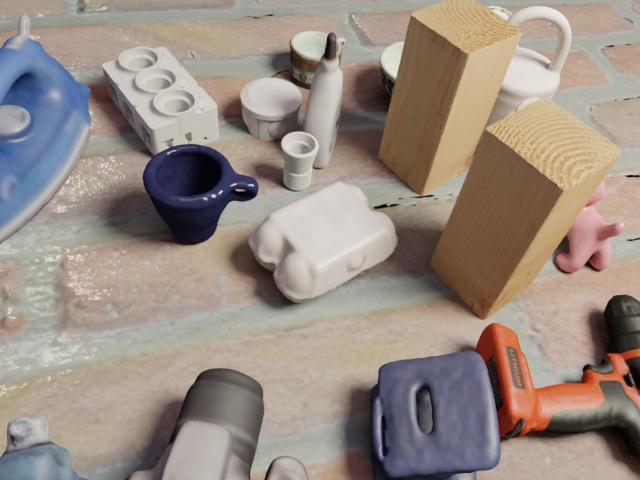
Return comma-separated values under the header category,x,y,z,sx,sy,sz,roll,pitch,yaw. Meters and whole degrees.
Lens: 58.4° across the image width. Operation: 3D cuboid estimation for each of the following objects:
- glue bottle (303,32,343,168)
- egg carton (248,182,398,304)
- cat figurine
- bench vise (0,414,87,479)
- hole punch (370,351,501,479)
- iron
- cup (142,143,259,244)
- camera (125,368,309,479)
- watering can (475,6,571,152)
category,x,y,z,sx,sy,sz,roll,pitch,yaw
glue bottle,0.006,-0.172,0.693,0.037,0.173,0.078,15,51,5
egg carton,0.006,0.002,0.620,0.150,0.069,0.107,-29,60,-26
cat figurine,0.304,-0.044,0.664,0.067,0.118,0.127,-9,53,-14
bench vise,-0.193,0.202,0.339,0.122,0.220,0.207,-26,59,-25
hole punch,0.094,0.157,0.494,0.101,0.091,0.108,4,51,-4
iron,-0.346,-0.124,0.630,0.118,0.141,0.258,6,51,-2
cup,-0.125,-0.041,0.622,0.118,0.095,0.091,5,51,-3
camera,-0.072,0.174,0.453,0.143,0.101,0.137,11,51,1
watering can,0.255,-0.200,0.733,0.101,0.194,0.172,-10,53,-14
